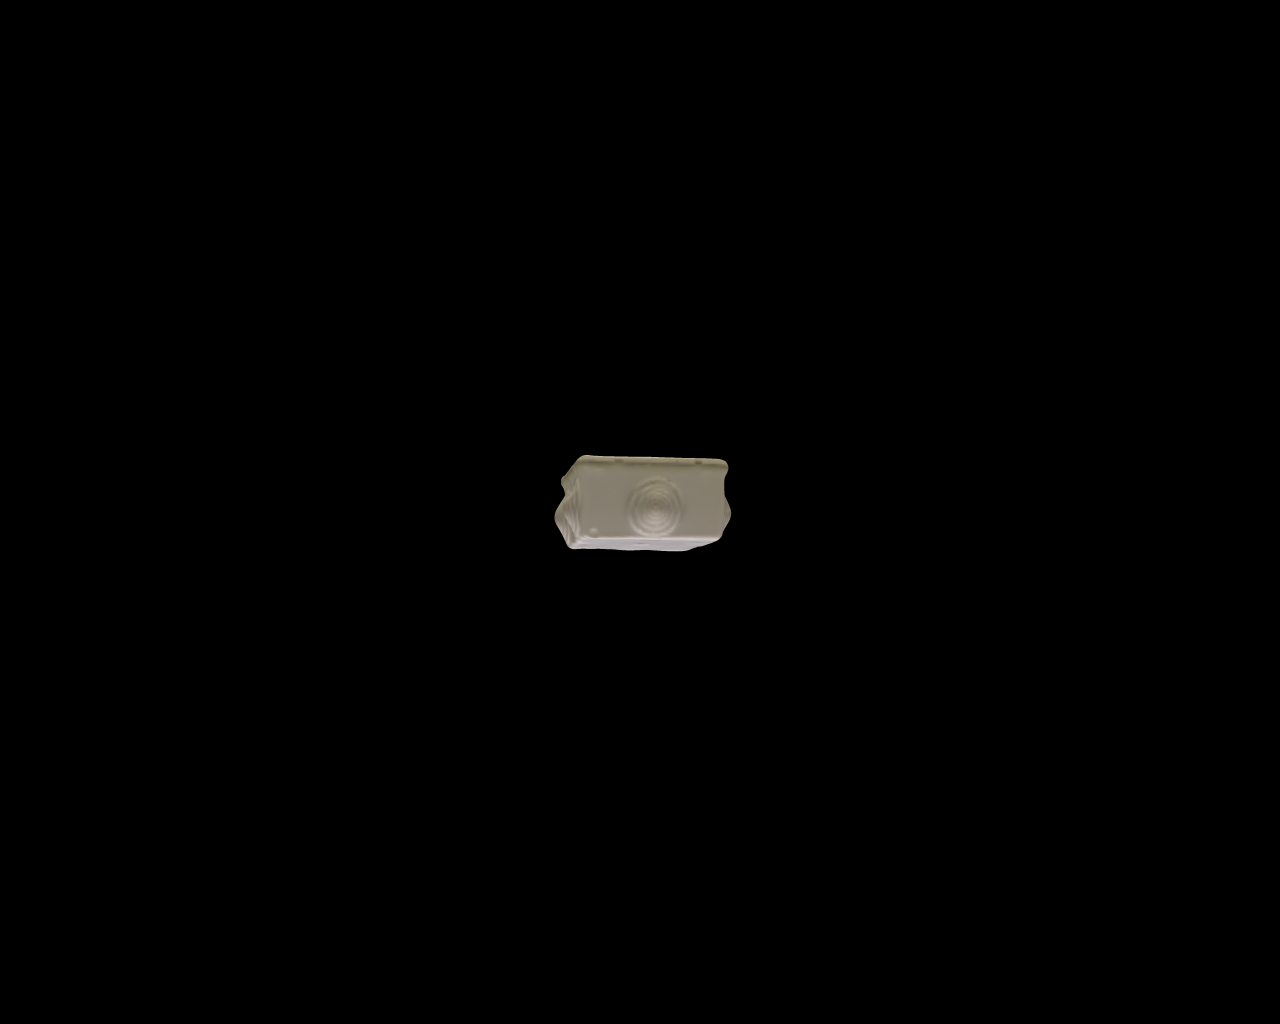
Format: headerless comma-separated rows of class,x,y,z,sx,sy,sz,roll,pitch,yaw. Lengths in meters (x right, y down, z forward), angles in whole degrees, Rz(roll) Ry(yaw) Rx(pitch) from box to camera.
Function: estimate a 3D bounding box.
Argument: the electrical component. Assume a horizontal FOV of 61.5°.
electrical component,0.001,-0.003,0.650,0.100,0.048,0.099,1,-7,-11
